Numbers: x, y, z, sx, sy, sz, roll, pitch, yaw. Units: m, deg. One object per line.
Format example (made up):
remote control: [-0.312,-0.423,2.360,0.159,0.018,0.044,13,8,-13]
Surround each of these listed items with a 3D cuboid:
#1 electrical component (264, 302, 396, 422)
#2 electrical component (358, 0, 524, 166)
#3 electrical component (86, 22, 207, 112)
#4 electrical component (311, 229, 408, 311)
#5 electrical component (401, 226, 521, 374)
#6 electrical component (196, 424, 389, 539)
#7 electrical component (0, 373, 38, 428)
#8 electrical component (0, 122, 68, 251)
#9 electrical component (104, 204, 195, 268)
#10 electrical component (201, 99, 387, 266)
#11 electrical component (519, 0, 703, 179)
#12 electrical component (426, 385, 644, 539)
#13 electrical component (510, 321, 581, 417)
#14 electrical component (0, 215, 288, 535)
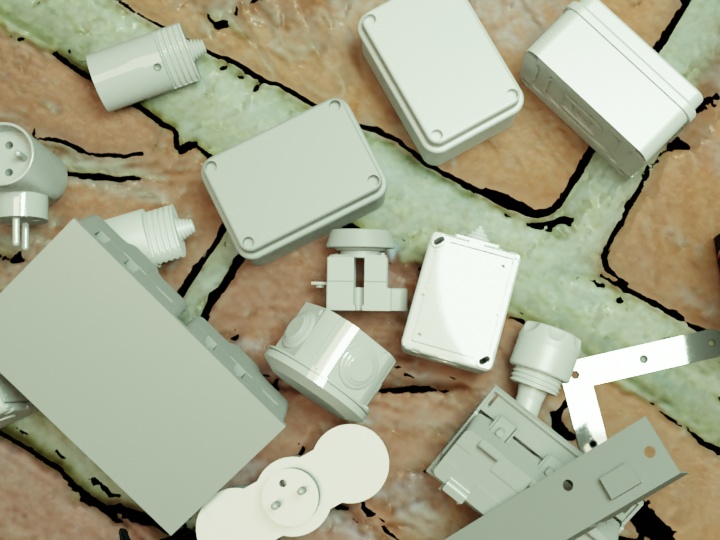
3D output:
electrical component: [-0.020,0.062,0.721,0.080,0.080,0.051,33,78,6]
electrical component: [0.056,-0.141,0.759,0.078,0.057,0.113,-29,82,-2]
electrical component: [-0.150,-0.147,0.773,0.081,0.043,0.043,-20,82,-2]
electrical component: [0.000,0.000,0.746,0.066,0.048,0.055,1,89,2]
electrical component: [0.069,0.018,0.733,0.062,0.061,0.096,15,82,4]
electrical component: [-0.044,0.149,0.711,0.138,0.073,0.052,-29,82,-2]
electrical component: [-0.271,0.064,0.735,0.061,0.062,0.096,-26,82,4]
electrical component: [-0.235,-0.054,0.745,0.043,0.077,0.079,-3,82,1]
electrical component: [-0.156,-0.020,0.754,0.081,0.043,0.043,-17,81,-1]
electrical component: [-0.045,-0.061,0.750,0.113,0.057,0.078,-27,82,-2]
electrical component: [0.172,-0.126,0.742,0.057,0.078,0.113,-45,83,-2]
electrical component: [0.111,0.146,0.705,0.121,0.063,0.078,38,109,7]
electrical component: [0.122,0.069,0.733,0.043,0.043,0.062,20,84,5]
electrical component: [-0.149,0.065,0.710,0.105,0.060,0.186,-44,95,7]
